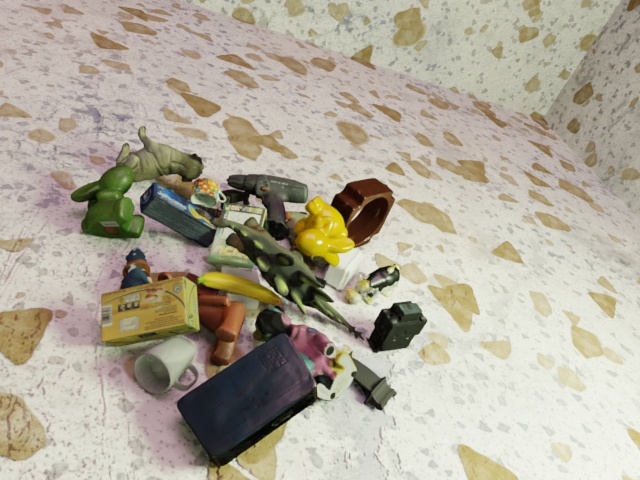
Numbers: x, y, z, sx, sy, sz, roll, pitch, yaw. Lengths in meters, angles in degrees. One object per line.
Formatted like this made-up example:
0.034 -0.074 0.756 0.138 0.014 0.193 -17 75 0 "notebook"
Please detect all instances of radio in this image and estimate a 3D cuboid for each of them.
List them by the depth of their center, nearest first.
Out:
-0.122 0.282 0.958 0.230 0.073 0.131 -32 60 -16 "radio"

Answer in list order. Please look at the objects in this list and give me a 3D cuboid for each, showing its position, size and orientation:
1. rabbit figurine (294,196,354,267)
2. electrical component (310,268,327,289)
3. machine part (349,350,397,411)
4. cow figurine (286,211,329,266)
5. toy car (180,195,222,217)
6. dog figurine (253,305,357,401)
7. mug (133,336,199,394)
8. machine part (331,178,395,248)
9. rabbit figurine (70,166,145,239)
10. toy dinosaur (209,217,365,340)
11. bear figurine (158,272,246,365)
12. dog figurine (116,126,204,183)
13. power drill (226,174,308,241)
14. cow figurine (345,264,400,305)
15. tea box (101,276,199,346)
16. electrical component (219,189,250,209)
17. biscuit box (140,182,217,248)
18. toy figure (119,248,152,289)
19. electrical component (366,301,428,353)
-0.003 -0.004 1.344 0.162 0.122 0.173 42 28 0 "rabbit figurine"
-0.047 0.101 1.352 0.119 0.047 0.075 21 35 -6 "electrical component"
0.099 0.307 1.178 0.139 0.039 0.084 40 42 19 "machine part"
-0.022 -0.002 1.479 0.127 0.085 0.195 -8 45 -30 "cow figurine"
-0.305 -0.068 1.416 0.202 0.053 0.089 15 39 -16 "toy car"
-0.046 0.226 1.136 0.219 0.108 0.191 29 -14 45 "dog figurine"
-0.274 0.231 1.011 0.110 0.080 0.107 26 25 10 "mug"
0.108 -0.074 1.545 0.201 0.200 0.087 -15 48 -43 "machine part"
-0.490 -0.093 1.266 0.159 0.121 0.170 -7 62 12 "rabbit figurine"
-0.064 0.087 1.207 0.470 0.105 0.199 39 3 -35 "toy dinosaur"
-0.254 0.153 1.095 0.196 0.120 0.132 19 38 -5 "bear figurine"
-0.428 -0.188 1.434 0.191 0.172 0.121 31 -7 7 "dog figurine"
-0.150 -0.094 1.446 0.232 0.085 0.207 4 43 -1 "power drill"
0.143 0.115 1.408 0.167 0.098 0.068 -16 58 -44 "cow figurine"
-0.323 0.137 1.022 0.170 0.068 0.098 -10 68 5 "tea box"
-0.247 -0.114 1.523 0.078 0.045 0.102 12 21 35 "electrical component"
-0.337 -0.059 1.305 0.202 0.063 0.059 33 24 -38 "biscuit box"
-0.399 0.077 1.160 0.064 0.057 0.155 14 30 -25 "toy figure"
0.187 0.204 1.283 0.115 0.134 0.058 -5 43 -33 "electrical component"
